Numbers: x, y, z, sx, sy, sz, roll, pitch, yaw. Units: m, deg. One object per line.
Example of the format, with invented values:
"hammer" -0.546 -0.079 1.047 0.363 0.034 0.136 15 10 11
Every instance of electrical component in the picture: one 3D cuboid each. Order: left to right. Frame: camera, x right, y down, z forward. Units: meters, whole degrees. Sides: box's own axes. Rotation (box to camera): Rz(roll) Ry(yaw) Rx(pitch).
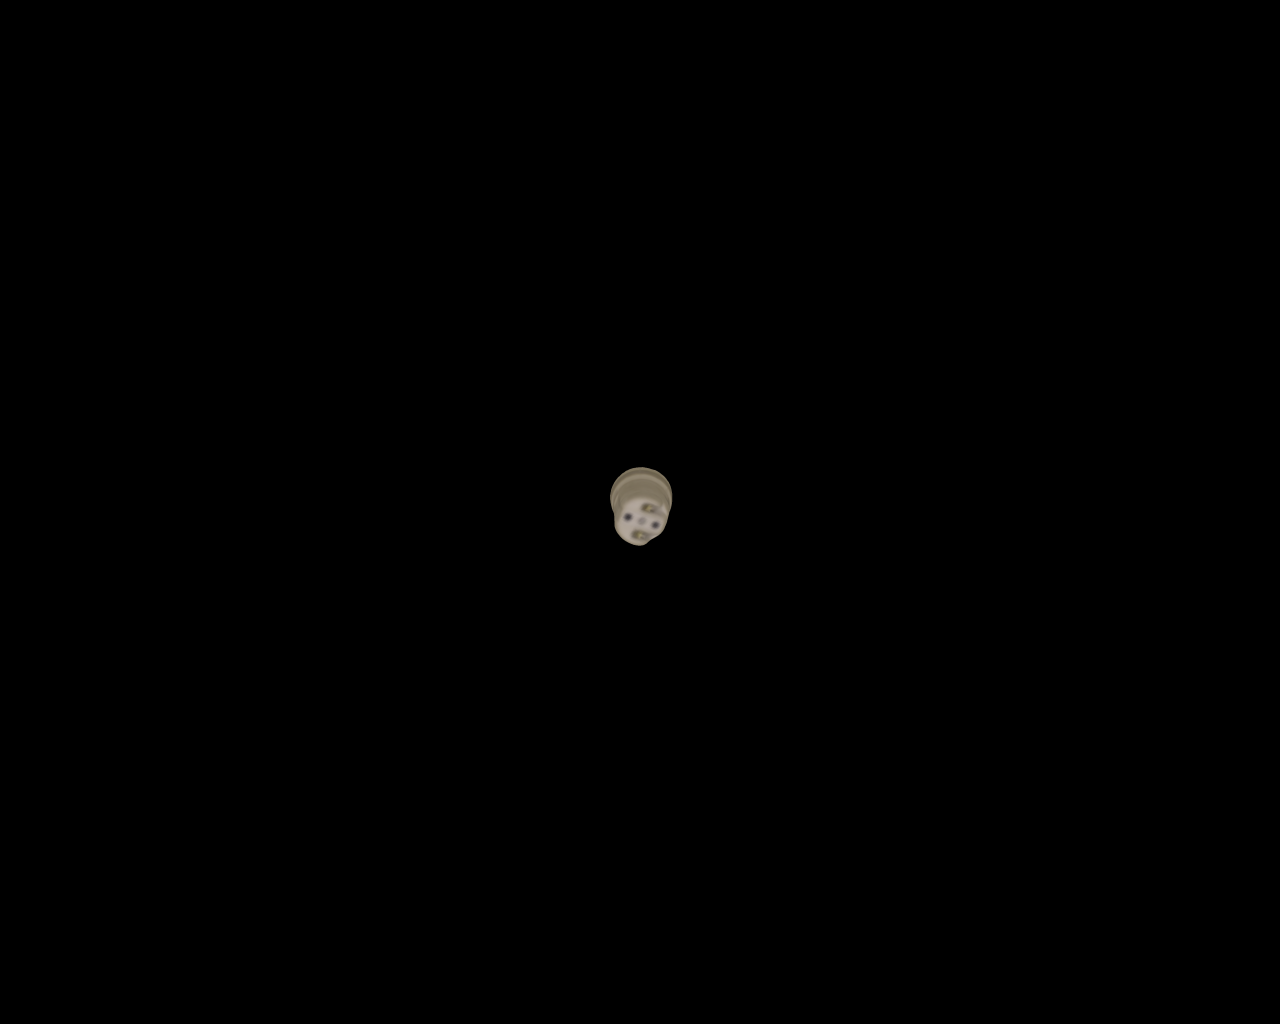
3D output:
"electrical component" 0.001 -0.003 0.650 0.040 0.040 0.046 0 21 0
